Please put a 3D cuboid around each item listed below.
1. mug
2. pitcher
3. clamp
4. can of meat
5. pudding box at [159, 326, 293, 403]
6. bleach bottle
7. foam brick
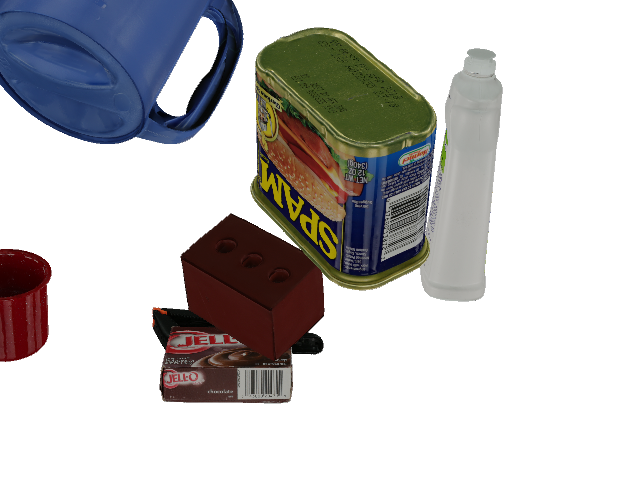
[{"bbox_3d":[-0.316,0.073,1.054,0.093,0.081,0.117,8,31,4],"label":"mug"},{"bbox_3d":[-0.138,-0.197,0.843,0.145,0.242,0.149,8,-36,26],"label":"pitcher"},{"bbox_3d":[-0.123,0.125,1.259,0.210,0.036,0.164,14,23,25],"label":"clamp"},{"bbox_3d":[0.009,-0.041,0.509,0.057,0.084,0.102,-24,49,-25],"label":"can of meat"},{"bbox_3d":[-0.081,0.108,0.941,0.113,0.039,0.090,2,18,-3],"label":"pudding box"},{"bbox_3d":[0.148,-0.069,1.089,0.068,0.251,0.102,3,30,-1],"label":"bleach bottle"},{"bbox_3d":[-0.043,0.030,0.689,0.078,0.051,0.052,27,50,26],"label":"foam brick"}]
